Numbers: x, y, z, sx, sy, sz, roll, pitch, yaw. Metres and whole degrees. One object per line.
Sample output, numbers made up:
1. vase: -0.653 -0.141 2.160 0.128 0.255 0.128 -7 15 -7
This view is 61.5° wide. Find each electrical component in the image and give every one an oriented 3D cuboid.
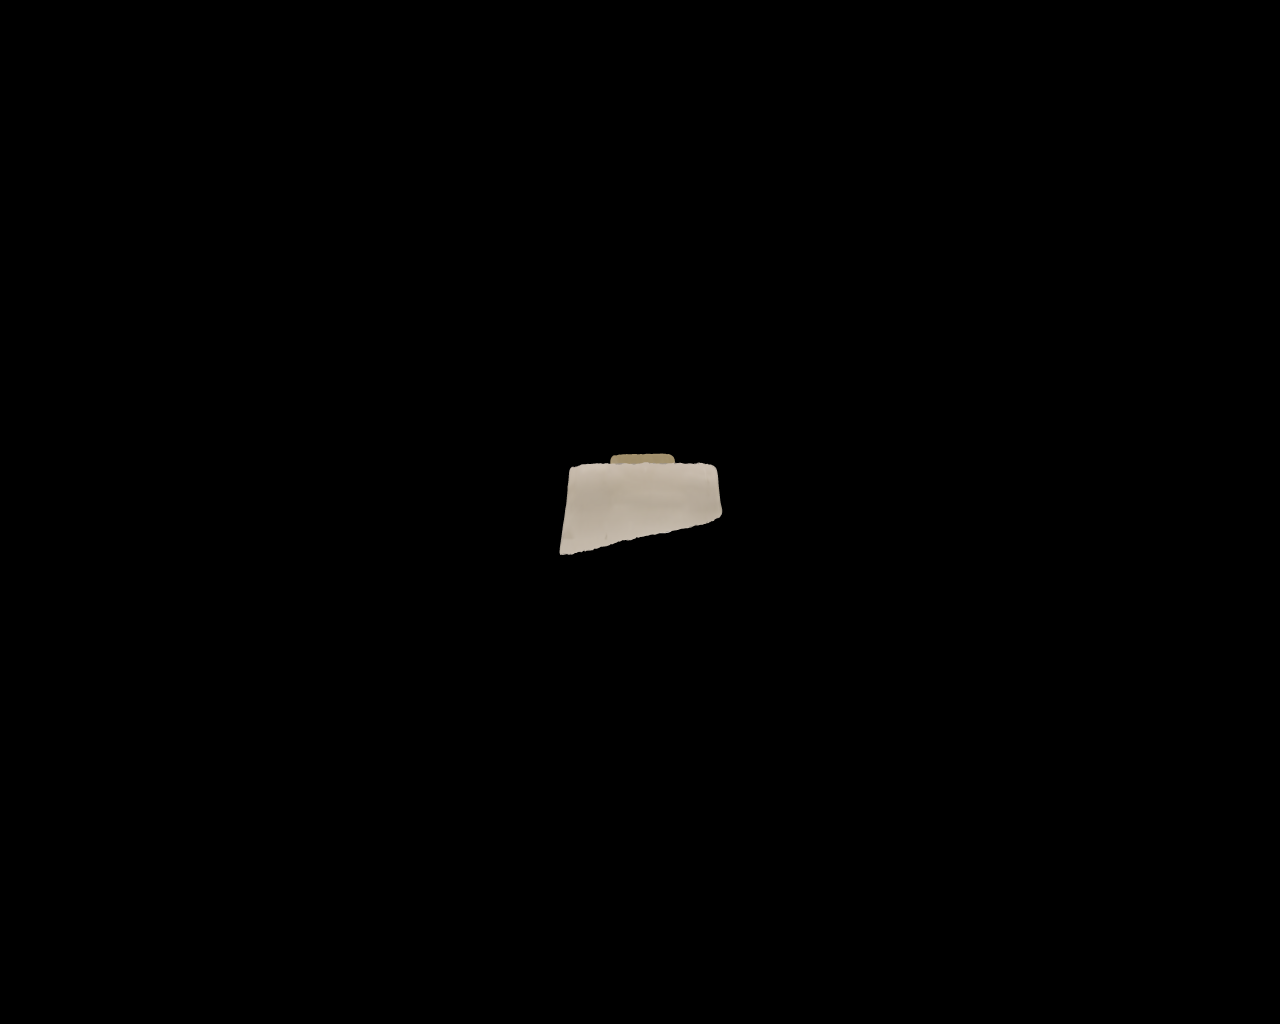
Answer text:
1. electrical component: 0.001 -0.003 0.650 0.099 0.064 0.099 0 -2 0
